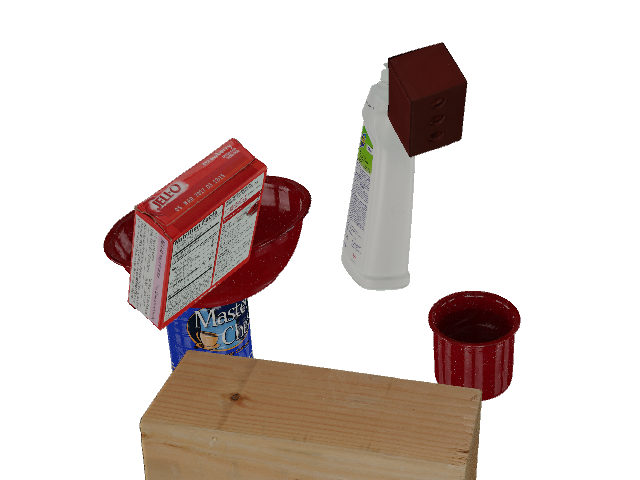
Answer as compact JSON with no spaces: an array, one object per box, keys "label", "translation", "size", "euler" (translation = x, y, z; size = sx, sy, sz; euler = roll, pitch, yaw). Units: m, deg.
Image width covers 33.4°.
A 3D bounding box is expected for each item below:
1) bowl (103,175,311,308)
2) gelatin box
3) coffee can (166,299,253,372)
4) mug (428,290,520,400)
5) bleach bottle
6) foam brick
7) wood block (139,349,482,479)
[{"label":"bowl","translation":[-0.081,0.006,0.821],"size":[0.162,0.055,0.162],"euler":[-11,25,5]},{"label":"gelatin box","translation":[-0.068,-0.003,0.576],"size":[0.030,0.089,0.073],"euler":[38,55,17]},{"label":"coffee can","translation":[-0.137,0.088,1.286],"size":[0.103,0.140,0.103],"euler":[-3,25,1]},{"label":"mug","translation":[0.165,0.105,1.112],"size":[0.093,0.081,0.117],"euler":[15,38,28]},{"label":"bleach bottle","translation":[0.075,-0.076,1.226],"size":[0.068,0.251,0.103],"euler":[-2,23,-18]},{"label":"foam brick","translation":[0.090,-0.121,0.917],"size":[0.053,0.051,0.078],"euler":[-19,-32,-8]},{"label":"wood block","translation":[-0.003,0.143,0.704],"size":[0.206,0.090,0.090],"euler":[7,28,14]}]
